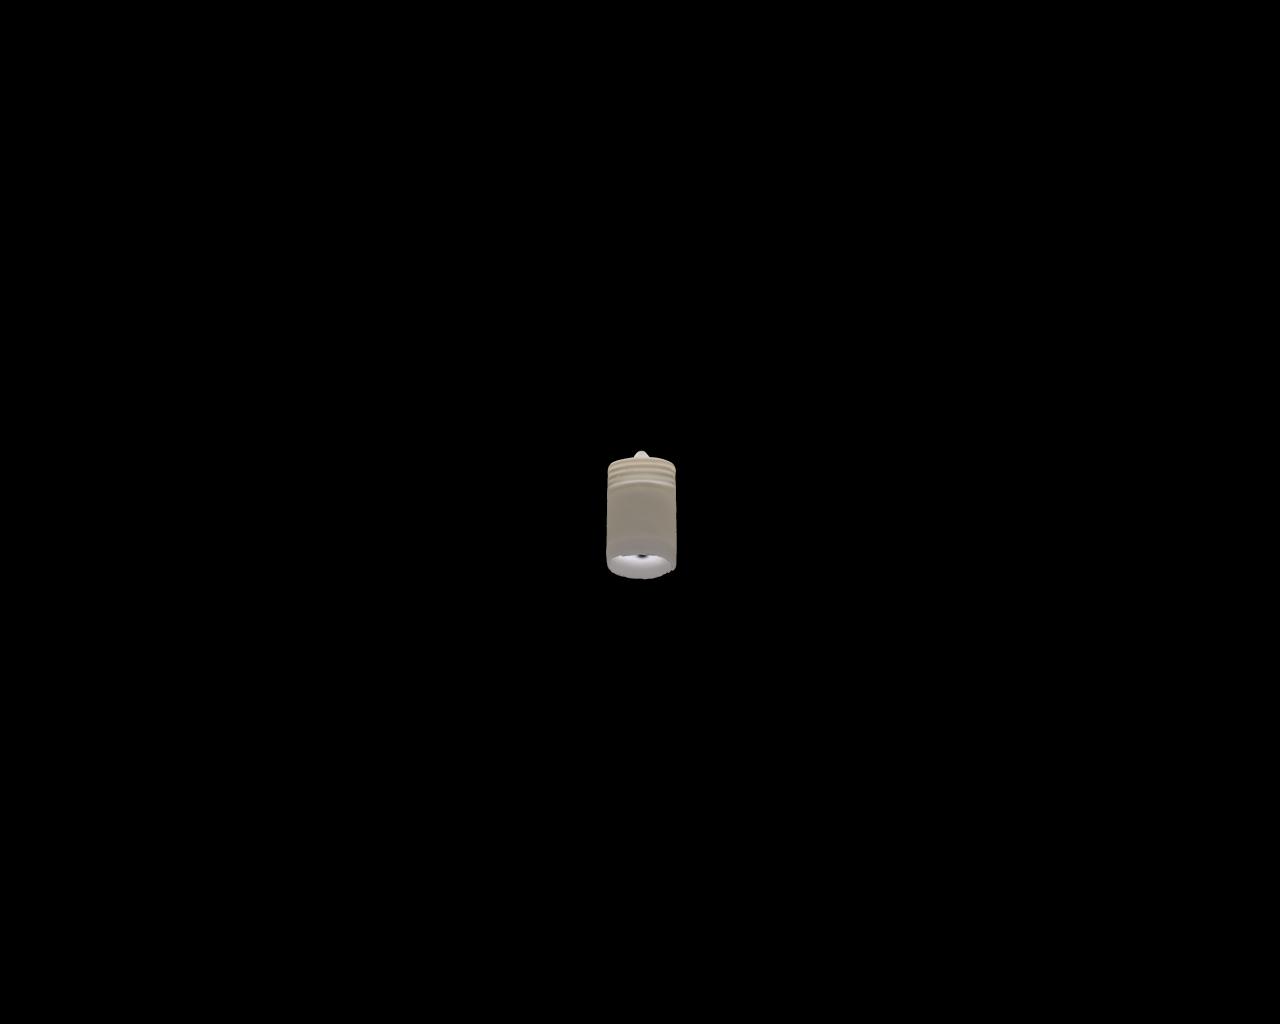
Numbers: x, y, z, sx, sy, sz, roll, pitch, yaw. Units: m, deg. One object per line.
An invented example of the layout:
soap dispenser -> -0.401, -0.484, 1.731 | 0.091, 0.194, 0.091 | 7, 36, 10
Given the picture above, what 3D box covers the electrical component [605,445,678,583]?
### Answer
electrical component -> 0.001, -0.003, 0.650 | 0.043, 0.081, 0.043 | 0, -25, 0
